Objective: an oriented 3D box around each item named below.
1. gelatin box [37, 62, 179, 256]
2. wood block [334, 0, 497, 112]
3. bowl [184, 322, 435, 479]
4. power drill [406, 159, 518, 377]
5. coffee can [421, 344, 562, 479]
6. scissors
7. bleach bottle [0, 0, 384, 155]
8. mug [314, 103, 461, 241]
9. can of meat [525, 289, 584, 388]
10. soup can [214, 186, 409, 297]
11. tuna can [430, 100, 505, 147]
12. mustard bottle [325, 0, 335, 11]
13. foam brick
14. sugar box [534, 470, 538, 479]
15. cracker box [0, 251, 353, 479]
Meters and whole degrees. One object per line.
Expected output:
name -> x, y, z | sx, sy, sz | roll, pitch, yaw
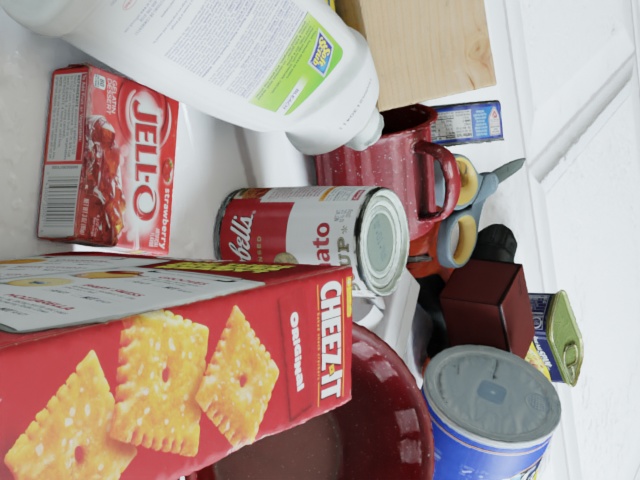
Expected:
gelatin box -> -0.107, -0.040, 0.555 | 0.073, 0.030, 0.089 | 14, 79, -59
wood block -> 0.042, -0.195, 0.706 | 0.090, 0.090, 0.206 | -15, 101, -19
bowl -> -0.013, 0.126, 0.633 | 0.161, 0.055, 0.162 | 5, 78, -26
power drill -> 0.114, 0.015, 0.904 | 0.187, 0.057, 0.184 | 60, 42, -41
coffee can -> 0.112, 0.165, 0.809 | 0.102, 0.103, 0.140 | -43, 152, -51
scissors -> 0.130, -0.026, 0.859 | 0.201, 0.016, 0.096 | 1, 92, -61
bleach bottle -> -0.045, -0.103, 0.572 | 0.102, 0.068, 0.250 | -53, 141, 5
mug -> 0.048, -0.044, 0.739 | 0.093, 0.117, 0.081 | -28, 120, -44
can of meat -> 0.198, 0.093, 1.022 | 0.102, 0.084, 0.057 | 60, 42, -40
soup can -> -0.004, 0.001, 0.659 | 0.068, 0.102, 0.068 | -2, 92, -59
tuna can -> 0.104, -0.092, 0.859 | 0.086, 0.086, 0.034 | -15, 100, -59
mustard bottle -> -0.038, -0.148, 0.642 | 0.191, 0.058, 0.096 | 49, 57, -49
foam brick -> 0.133, 0.060, 0.837 | 0.053, 0.051, 0.078 | -54, 138, -41
sugar box -> 0.159, 0.184, 0.996 | 0.176, 0.048, 0.093 | 48, 51, -50
cracker box -> -0.107, 0.050, 0.425 | 0.213, 0.164, 0.072 | -9, 100, -59
